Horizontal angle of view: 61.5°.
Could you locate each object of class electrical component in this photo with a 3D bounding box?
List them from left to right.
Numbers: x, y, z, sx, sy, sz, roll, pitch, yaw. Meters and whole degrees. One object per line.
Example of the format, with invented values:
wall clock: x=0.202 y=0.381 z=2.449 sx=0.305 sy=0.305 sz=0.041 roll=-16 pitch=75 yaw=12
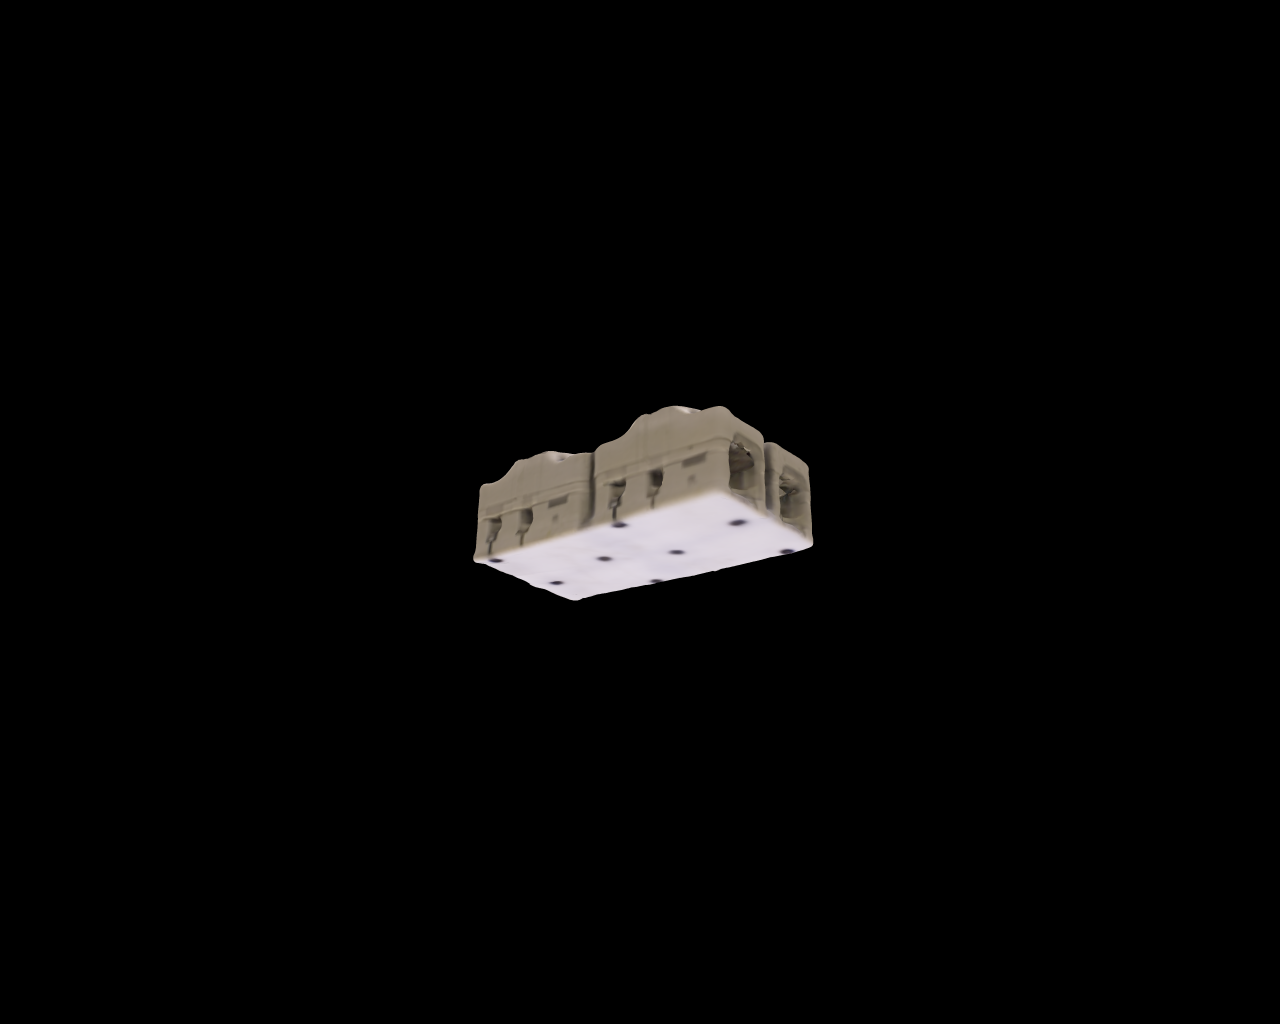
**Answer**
electrical component: x=0.001 y=-0.003 z=0.650 sx=0.186 sy=0.060 sz=0.105 roll=-16 pitch=-27 yaw=34
